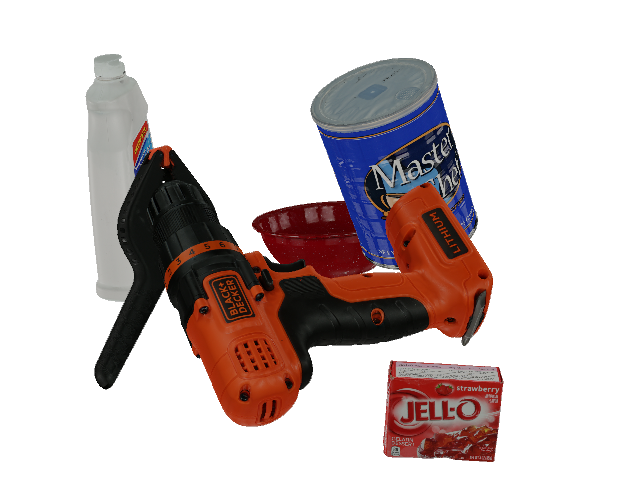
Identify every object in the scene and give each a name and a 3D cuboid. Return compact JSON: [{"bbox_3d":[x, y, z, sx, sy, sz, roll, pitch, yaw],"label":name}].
[{"bbox_3d":[0.011,0.001,1.107,0.162,0.055,0.162,-4,13,1],"label":"bowl"},{"bbox_3d":[-0.122,0.022,0.951,0.164,0.210,0.036,0,-1,-33],"label":"clamp"},{"bbox_3d":[-0.209,-0.068,1.124,0.068,0.251,0.102,3,26,15],"label":"bleach bottle"},{"bbox_3d":[0.096,0.135,0.843,0.089,0.073,0.030,3,22,2],"label":"gelatin box"},{"bbox_3d":[0.062,-0.062,0.869,0.103,0.140,0.103,-16,32,10],"label":"coffee can"},{"bbox_3d":[-0.003,0.018,0.667,0.187,0.184,0.057,-13,-38,-19],"label":"power drill"}]
